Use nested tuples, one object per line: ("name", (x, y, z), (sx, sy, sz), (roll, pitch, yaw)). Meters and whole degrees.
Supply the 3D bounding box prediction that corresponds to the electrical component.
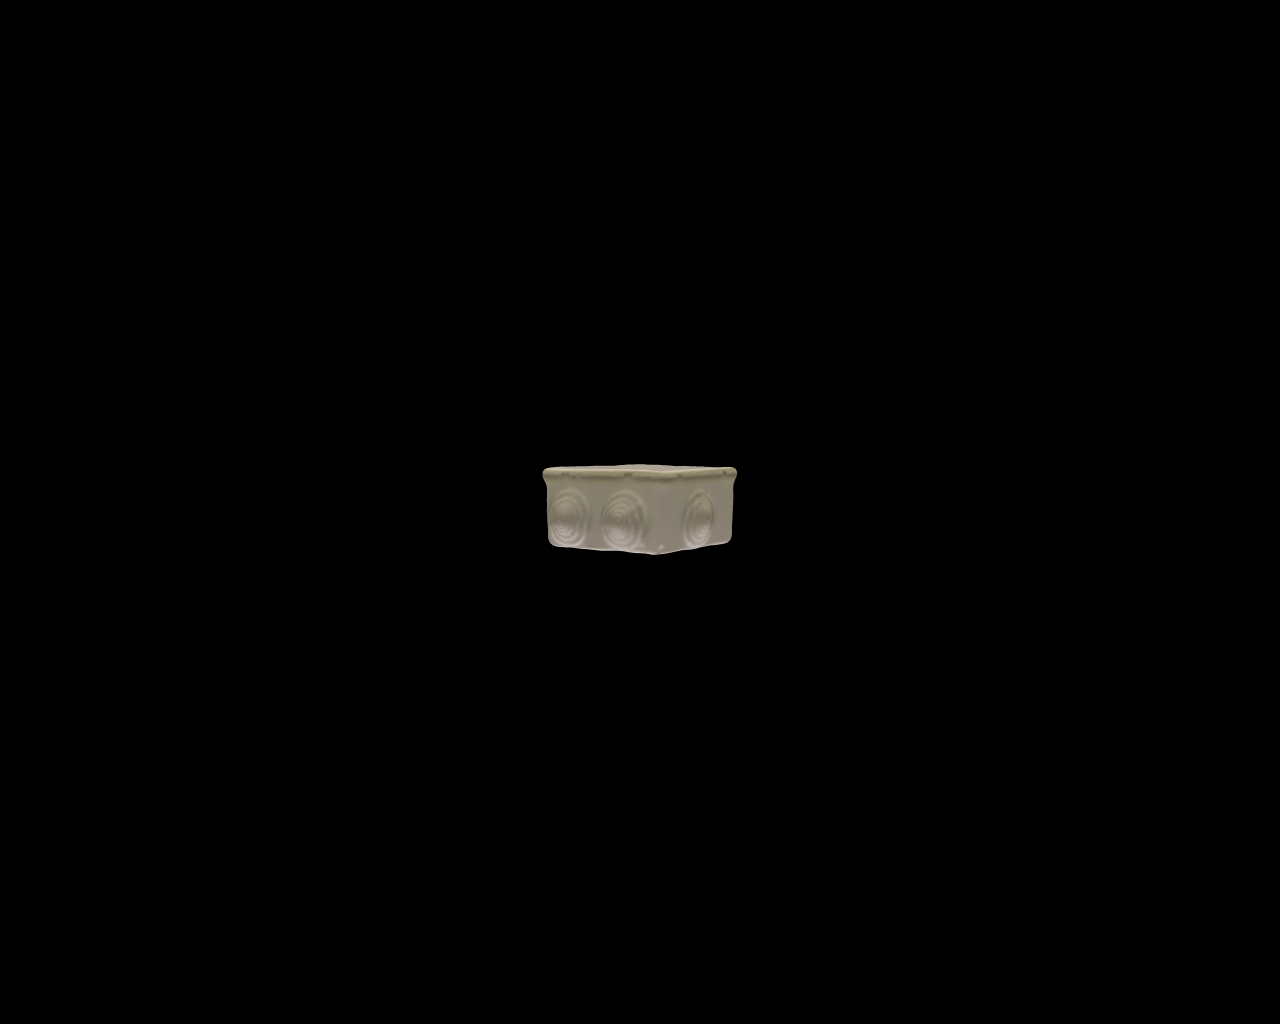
("electrical component", (0.001, -0.003, 0.650), (0.100, 0.048, 0.100), (3, 5, 37))
